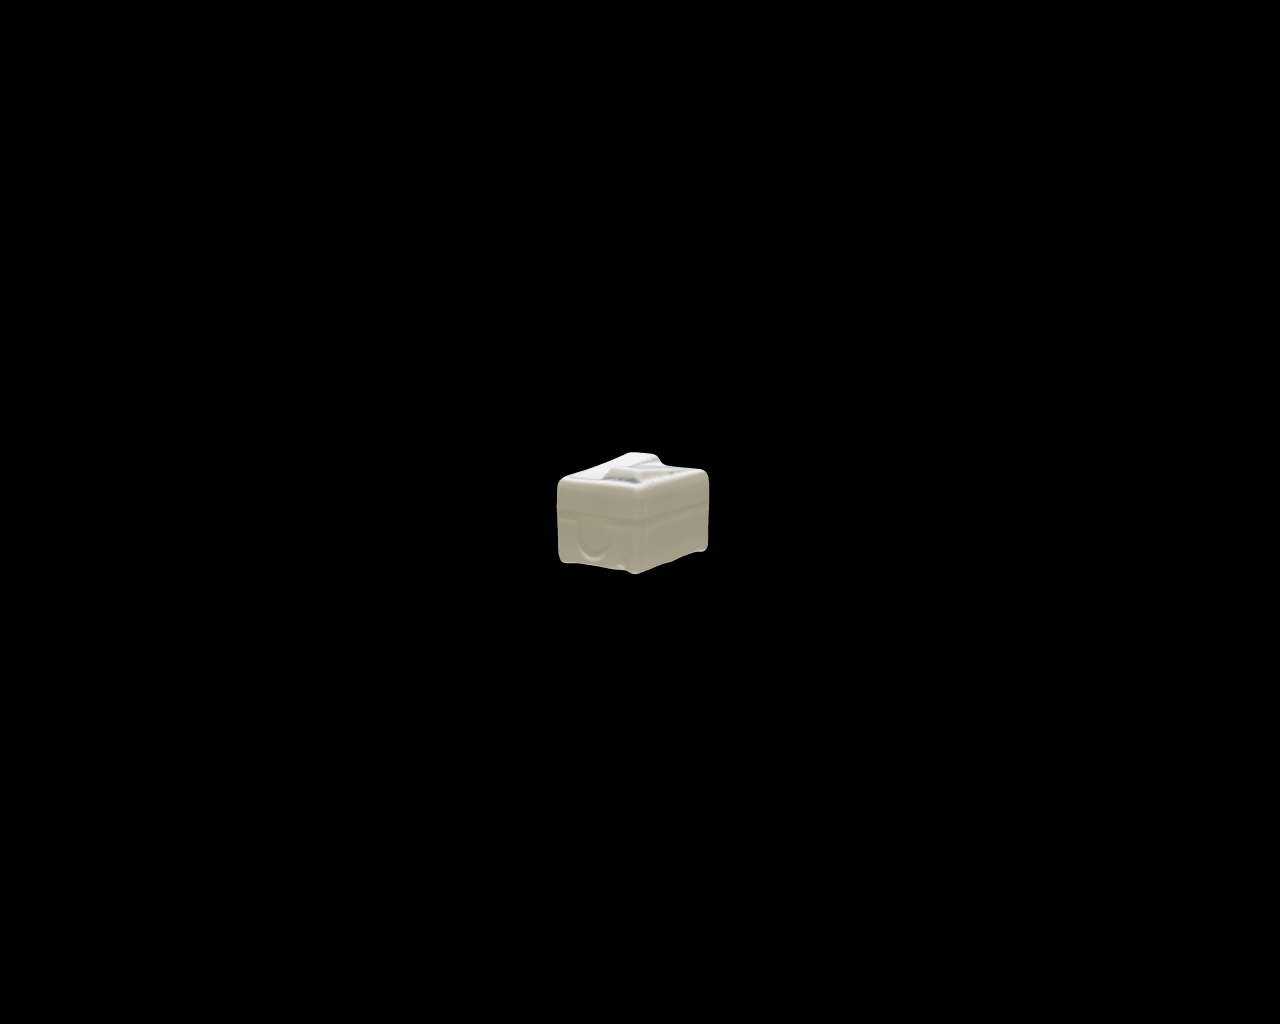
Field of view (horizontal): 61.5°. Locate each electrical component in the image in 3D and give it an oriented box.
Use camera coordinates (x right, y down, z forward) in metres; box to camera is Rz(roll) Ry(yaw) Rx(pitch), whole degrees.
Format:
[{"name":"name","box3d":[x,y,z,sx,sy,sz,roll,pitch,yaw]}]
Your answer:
[{"name":"electrical component","box3d":[0.001,-0.003,0.650,0.062,0.061,0.096,8,14,35]}]
